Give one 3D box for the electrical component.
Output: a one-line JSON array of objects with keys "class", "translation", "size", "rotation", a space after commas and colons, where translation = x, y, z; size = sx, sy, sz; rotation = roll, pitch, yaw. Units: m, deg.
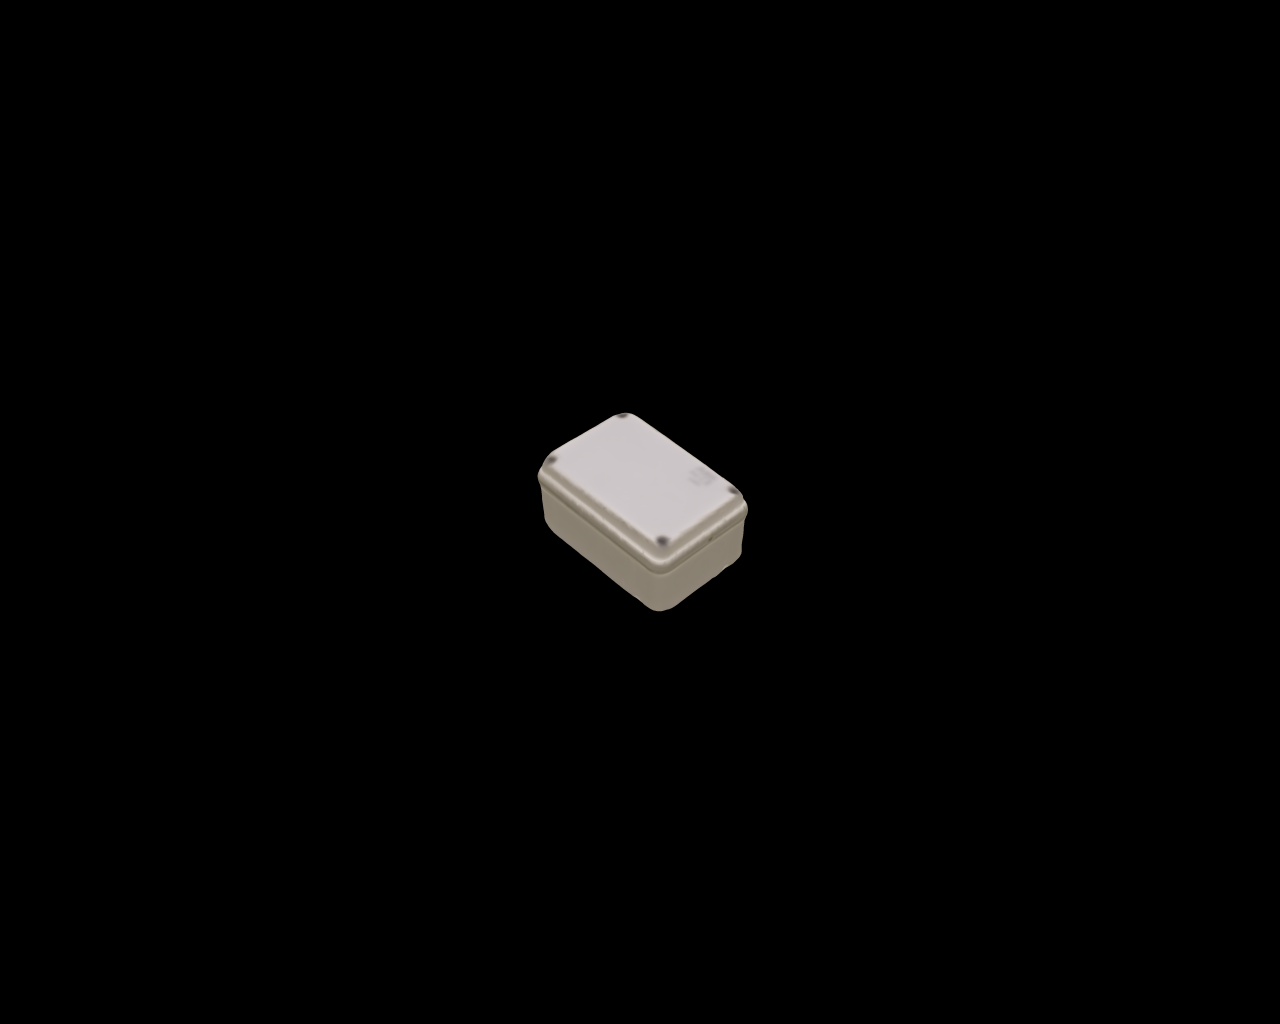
[{"class": "electrical component", "translation": [0.001, -0.003, 0.650], "size": [0.078, 0.057, 0.113], "rotation": [-33, 54, -29]}]
